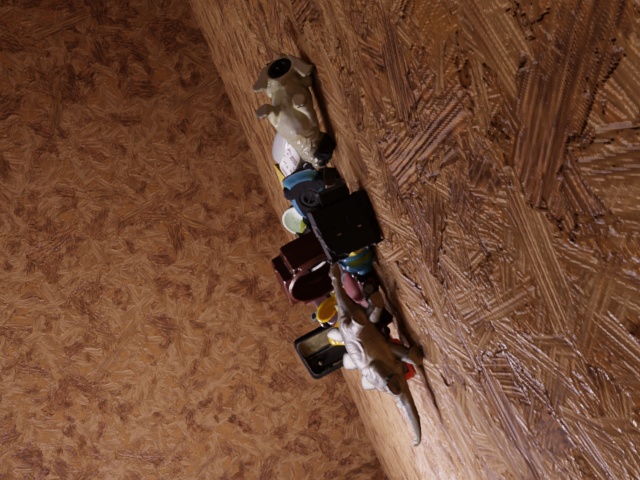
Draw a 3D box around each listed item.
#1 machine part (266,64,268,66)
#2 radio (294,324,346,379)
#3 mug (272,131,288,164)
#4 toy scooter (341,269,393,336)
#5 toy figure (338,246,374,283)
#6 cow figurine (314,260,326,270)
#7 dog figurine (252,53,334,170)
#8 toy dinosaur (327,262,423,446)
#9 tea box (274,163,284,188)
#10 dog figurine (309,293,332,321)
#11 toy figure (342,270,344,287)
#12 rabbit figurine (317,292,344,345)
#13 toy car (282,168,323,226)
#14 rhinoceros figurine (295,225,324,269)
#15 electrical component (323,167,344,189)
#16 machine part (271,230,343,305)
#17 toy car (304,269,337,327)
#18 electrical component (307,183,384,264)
[{"bbox_3d":[-0.082,-0.348,1.250,0.084,0.039,0.139,86,159,-85],"label":"machine part"},{"bbox_3d":[0.047,0.312,1.613,0.131,0.230,0.073,63,177,-2],"label":"radio"},{"bbox_3d":[-0.077,-0.242,1.389,0.109,0.081,0.107,58,163,20],"label":"mug"},{"bbox_3d":[0.113,0.143,1.216,0.135,0.075,0.183,52,166,53],"label":"toy scooter"},{"bbox_3d":[0.064,0.003,1.114,0.082,0.089,0.180,11,141,44],"label":"toy figure"},{"bbox_3d":[0.031,0.067,1.554,0.068,0.098,0.167,17,-142,-43],"label":"cow figurine"},{"bbox_3d":[-0.037,-0.248,1.054,0.190,0.121,0.172,47,-133,-56],"label":"dog figurine"},{"bbox_3d":[0.127,0.256,1.146,0.471,0.105,0.198,62,156,-3],"label":"toy dinosaur"},{"bbox_3d":[-0.079,-0.179,1.633,0.170,0.068,0.098,-130,19,-64],"label":"tea box"},{"bbox_3d":[0.062,0.205,1.712,0.219,0.191,0.109,24,-157,-46],"label":"dog figurine"},{"bbox_3d":[0.087,0.110,1.374,0.154,0.058,0.064,72,178,-69],"label":"toy figure"},{"bbox_3d":[0.072,0.197,1.486,0.122,0.162,0.173,-53,-42,-84],"label":"rabbit figurine"},{"bbox_3d":[-0.017,-0.117,1.308,0.161,0.109,0.103,58,-157,-31],"label":"toy car"},{"bbox_3d":[-0.003,-0.004,1.445,0.073,0.112,0.190,53,154,32],"label":"rhinoceros figurine"},{"bbox_3d":[0.029,-0.112,1.164,0.102,0.045,0.078,89,-175,-65],"label":"electrical component"},{"bbox_3d":[-0.012,0.069,1.380,0.087,0.201,0.200,58,169,32],"label":"machine part"},{"bbox_3d":[0.001,0.162,1.587,0.202,0.089,0.053,54,-159,21],"label":"toy car"},{"bbox_3d":[0.042,-0.036,1.005,0.134,0.115,0.058,66,171,-7],"label":"electrical component"}]
